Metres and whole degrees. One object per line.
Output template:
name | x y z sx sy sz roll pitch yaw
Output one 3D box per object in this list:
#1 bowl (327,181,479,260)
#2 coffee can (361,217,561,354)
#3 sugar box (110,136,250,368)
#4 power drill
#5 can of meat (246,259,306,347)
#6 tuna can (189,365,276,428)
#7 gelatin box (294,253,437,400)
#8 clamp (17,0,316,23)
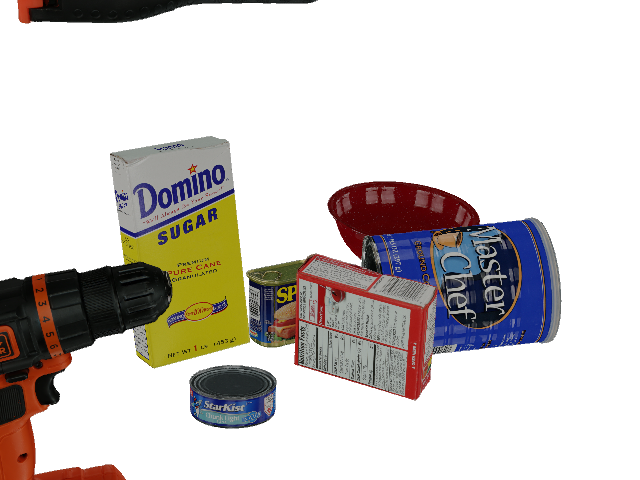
bowl | 0.085 -0.009 1.138 0.162 0.055 0.162 4 25 -2
coffee can | 0.111 0.039 0.863 0.140 0.103 0.103 -6 1 -5
sugar box | -0.114 0.008 0.883 0.093 0.176 0.048 -14 20 -28
power drill | -0.174 0.109 0.692 0.184 0.188 0.057 -12 26 -8
can of meat | -0.038 0.075 1.283 0.101 0.084 0.058 -10 19 -35
tuna can | -0.086 0.153 1.051 0.086 0.034 0.086 2 14 -1
gelatin box | 0.028 0.055 0.681 0.089 0.073 0.030 15 34 22
clamp | -0.094 -0.154 0.613 0.171 0.039 0.120 -10 24 -24
